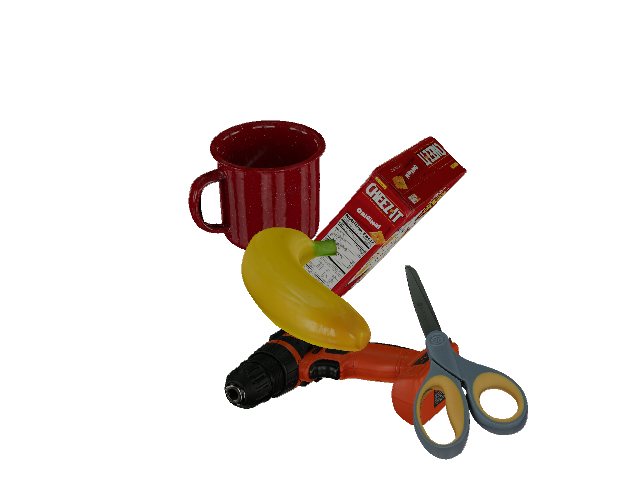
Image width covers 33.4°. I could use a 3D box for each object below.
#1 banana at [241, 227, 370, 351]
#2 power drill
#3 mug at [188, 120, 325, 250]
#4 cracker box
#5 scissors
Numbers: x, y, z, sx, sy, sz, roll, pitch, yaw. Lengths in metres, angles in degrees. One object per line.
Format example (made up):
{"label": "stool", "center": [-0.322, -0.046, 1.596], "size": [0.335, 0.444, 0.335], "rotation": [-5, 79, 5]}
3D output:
{"label": "banana", "center": [-0.015, 0.023, 0.670], "size": [0.069, 0.037, 0.198], "rotation": [-4, 17, -4]}
{"label": "power drill", "center": [0.025, 0.126, 1.018], "size": [0.188, 0.057, 0.184], "rotation": [9, 20, 29]}
{"label": "mug", "center": [-0.052, -0.039, 0.869], "size": [0.117, 0.081, 0.093], "rotation": [-19, 35, -27]}
{"label": "cracker box", "center": [0.057, -0.016, 1.272], "size": [0.214, 0.072, 0.164], "rotation": [-48, -7, 34]}
{"label": "scissors", "center": [0.114, 0.088, 0.855], "size": [0.096, 0.016, 0.201], "rotation": [-3, 43, 9]}
